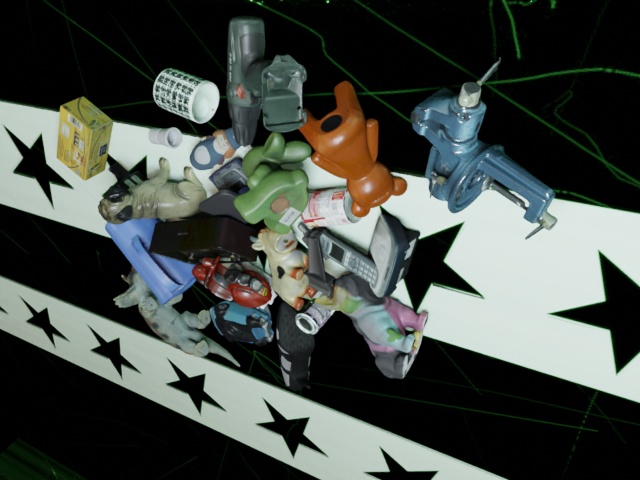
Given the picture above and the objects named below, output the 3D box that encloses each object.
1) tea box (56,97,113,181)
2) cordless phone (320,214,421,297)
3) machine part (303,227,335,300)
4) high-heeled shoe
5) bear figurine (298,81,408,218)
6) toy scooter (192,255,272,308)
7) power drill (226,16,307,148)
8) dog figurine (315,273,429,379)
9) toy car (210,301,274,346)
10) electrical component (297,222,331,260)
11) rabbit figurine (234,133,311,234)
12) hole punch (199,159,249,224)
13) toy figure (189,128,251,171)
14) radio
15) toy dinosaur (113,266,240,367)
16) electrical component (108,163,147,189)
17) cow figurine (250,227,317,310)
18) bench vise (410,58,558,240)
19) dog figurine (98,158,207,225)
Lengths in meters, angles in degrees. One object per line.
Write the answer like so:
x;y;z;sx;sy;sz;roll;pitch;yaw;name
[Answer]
-0.548;-0.232;1.247;0.098;0.068;0.169;40;136;3;tea box
0.079;0.006;0.996;0.184;0.089;0.146;29;134;22;cordless phone
-0.005;0.043;1.035;0.084;0.039;0.138;33;136;51;machine part
-0.073;0.256;1.309;0.145;0.086;0.248;9;113;66;high-heeled shoe
0.058;-0.141;0.895;0.120;0.132;0.195;-32;137;10;bear figurine
-0.190;0.081;1.129;0.184;0.075;0.135;19;156;7;toy scooter
-0.096;-0.240;0.886;0.207;0.086;0.231;-131;38;-55;power drill
0.098;0.163;1.083;0.219;0.108;0.191;26;136;22;dog figurine
-0.173;0.180;1.273;0.162;0.103;0.109;4;130;28;toy car
-0.002;-0.003;1.082;0.063;0.021;0.094;-30;102;43;electrical component
-0.095;-0.122;0.980;0.159;0.121;0.170;-54;45;25;rabbit figurine
-0.169;-0.094;1.093;0.115;0.092;0.142;27;145;-35;hole punch
-0.197;-0.181;1.058;0.154;0.058;0.064;-21;126;40;toy figure
-0.250;0.006;1.175;0.230;0.073;0.131;-2;163;35;radio
-0.401;0.220;1.457;0.192;0.131;0.404;-14;118;53;toy dinosaur
-0.443;-0.123;1.252;0.119;0.075;0.047;36;134;1;electrical component
-0.074;0.044;1.121;0.127;0.085;0.194;25;141;27;cow figurine
0.238;-0.107;0.761;0.241;0.129;0.223;43;146;25;bench vise
-0.350;-0.071;1.148;0.173;0.190;0.121;20;131;19;dog figurine
